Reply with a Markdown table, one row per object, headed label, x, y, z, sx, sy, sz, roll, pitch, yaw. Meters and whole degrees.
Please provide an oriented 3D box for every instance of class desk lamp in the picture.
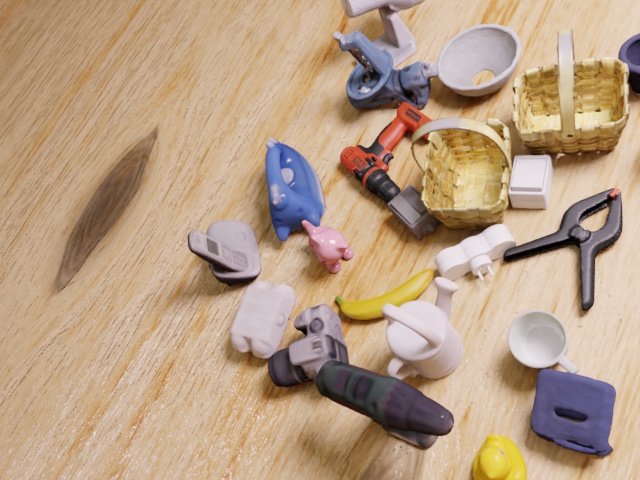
| label | x | y | z | sx | sy | sz | roll | pitch | yaw |
| --- | --- | --- | --- | --- | --- | --- | --- | --- | --- |
| desk lamp | 0.144 | -0.493 | 1.245 | 0.203 | 0.214 | 0.117 | -38 | 53 | 5 |

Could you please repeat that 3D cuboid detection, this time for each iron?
| label | x | y | z | sx | sy | sz | roll | pitch | yaw |
| --- | --- | --- | --- | --- | --- | --- | --- | --- | --- |
| iron | -0.078 | -0.134 | 1.210 | 0.118 | 0.142 | 0.258 | -23 | 56 | 15 |

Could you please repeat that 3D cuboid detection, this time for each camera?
| label | x | y | z | sx | sy | sz | roll | pitch | yaw |
| --- | --- | --- | --- | --- | --- | --- | --- | --- | --- |
| camera | -0.028 | 0.200 | 1.029 | 0.136 | 0.101 | 0.143 | -20 | 56 | 17 |

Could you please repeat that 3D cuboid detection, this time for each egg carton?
| label | x | y | z | sx | sy | sz | roll | pitch | yaw |
| --- | --- | --- | --- | --- | --- | --- | --- | --- | --- |
| egg carton | -0.108 | 0.154 | 1.115 | 0.107 | 0.070 | 0.150 | 7 | 68 | 30 |

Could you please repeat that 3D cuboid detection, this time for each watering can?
| label | x | y | z | sx | sy | sz | roll | pitch | yaw |
| --- | --- | --- | --- | --- | --- | --- | --- | --- | --- |
| watering can | 0.158 | 0.140 | 0.906 | 0.100 | 0.195 | 0.173 | 5 | 67 | 30 |

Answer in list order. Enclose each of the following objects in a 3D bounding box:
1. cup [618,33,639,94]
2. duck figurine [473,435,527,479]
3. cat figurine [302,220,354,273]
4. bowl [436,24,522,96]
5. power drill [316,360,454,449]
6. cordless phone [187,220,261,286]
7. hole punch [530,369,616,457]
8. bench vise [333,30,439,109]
| label | x | y | z | sx | sy | sz | roll | pitch | yaw |
| --- | --- | --- | --- | --- | --- | --- | --- | --- | --- |
| cup | 0.577 | -0.309 | 0.995 | 0.091 | 0.095 | 0.118 | 35 | 83 | 36 |
| duck figurine | 0.252 | 0.330 | 0.822 | 0.077 | 0.086 | 0.104 | -3 | 63 | 26 |
| cat figurine | 0.010 | 0.004 | 1.104 | 0.067 | 0.118 | 0.127 | -45 | 53 | -1 |
| bowl | 0.325 | -0.351 | 1.161 | 0.167 | 0.075 | 0.167 | -12 | 59 | 21 |
| power drill | 0.114 | 0.250 | 0.860 | 0.228 | 0.209 | 0.076 | 13 | 71 | 32 |
| cordless phone | -0.205 | 0.004 | 1.174 | 0.094 | 0.186 | 0.147 | -26 | 55 | 13 |
| hole punch | 0.359 | 0.244 | 0.810 | 0.108 | 0.091 | 0.101 | 8 | 68 | 31 |
| bench vise | 0.130 | -0.363 | 1.178 | 0.207 | 0.220 | 0.121 | -16 | 58 | 20 |
